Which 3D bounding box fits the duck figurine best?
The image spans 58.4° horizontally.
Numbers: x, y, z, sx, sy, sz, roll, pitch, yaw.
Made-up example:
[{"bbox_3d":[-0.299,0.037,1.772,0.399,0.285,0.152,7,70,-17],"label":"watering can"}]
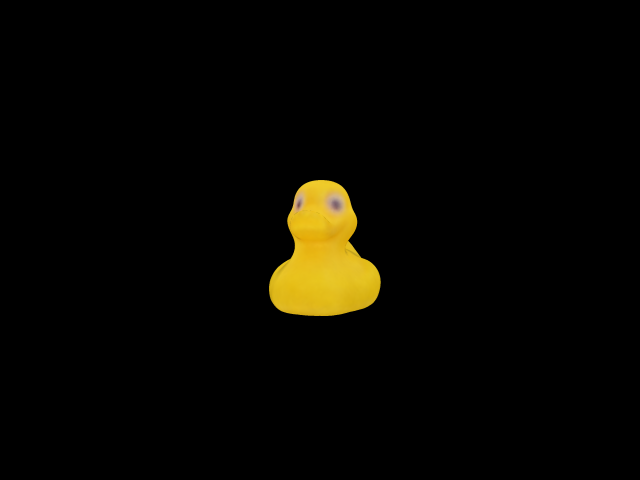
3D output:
[{"bbox_3d":[0.004,0.001,0.400,0.077,0.086,0.105,1,5,16],"label":"duck figurine"}]
